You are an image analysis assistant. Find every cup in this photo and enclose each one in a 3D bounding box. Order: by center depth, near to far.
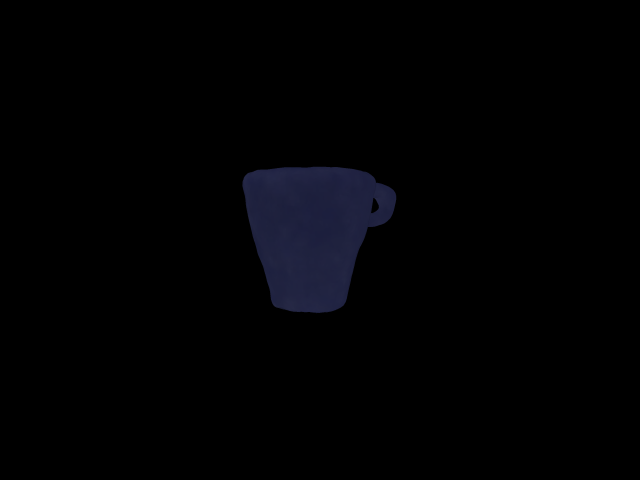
[{"bbox_3d":[0.004,0.001,0.400,0.118,0.095,0.091,0,0,-31],"label":"cup"}]
